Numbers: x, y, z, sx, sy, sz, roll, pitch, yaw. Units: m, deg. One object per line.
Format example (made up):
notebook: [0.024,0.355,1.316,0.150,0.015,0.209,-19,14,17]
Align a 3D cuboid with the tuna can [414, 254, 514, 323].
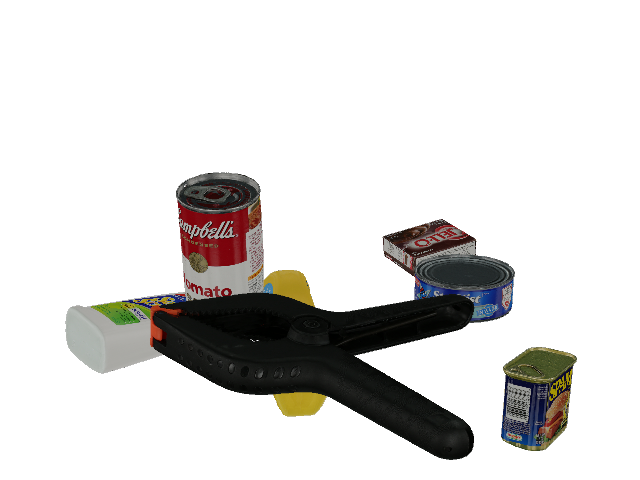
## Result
tuna can: [0.124,0.041,0.922,0.086,0.034,0.086,0,18,0]

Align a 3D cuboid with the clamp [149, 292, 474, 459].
clamp: [0.000,0.063,0.665,0.210,0.036,0.164,10,25,11]

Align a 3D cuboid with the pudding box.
pudding box: [0.164,0.010,1.605,0.113,0.039,0.090,-18,28,-23]

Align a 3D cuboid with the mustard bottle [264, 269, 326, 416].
mustard bottle: [-0.031,0.085,1.072,0.058,0.096,0.192,-3,28,-9]

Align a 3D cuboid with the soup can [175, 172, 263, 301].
soup can: [-0.082,0.004,0.881,0.068,0.102,0.068,0,30,0]

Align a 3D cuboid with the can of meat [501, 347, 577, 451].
can of meat: [0.236,0.172,1.162,0.058,0.084,0.101,11,16,31]

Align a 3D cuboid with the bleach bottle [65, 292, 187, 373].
bleach bottle: [-0.196,0.103,1.391,0.250,0.068,0.103,-13,28,-39]
